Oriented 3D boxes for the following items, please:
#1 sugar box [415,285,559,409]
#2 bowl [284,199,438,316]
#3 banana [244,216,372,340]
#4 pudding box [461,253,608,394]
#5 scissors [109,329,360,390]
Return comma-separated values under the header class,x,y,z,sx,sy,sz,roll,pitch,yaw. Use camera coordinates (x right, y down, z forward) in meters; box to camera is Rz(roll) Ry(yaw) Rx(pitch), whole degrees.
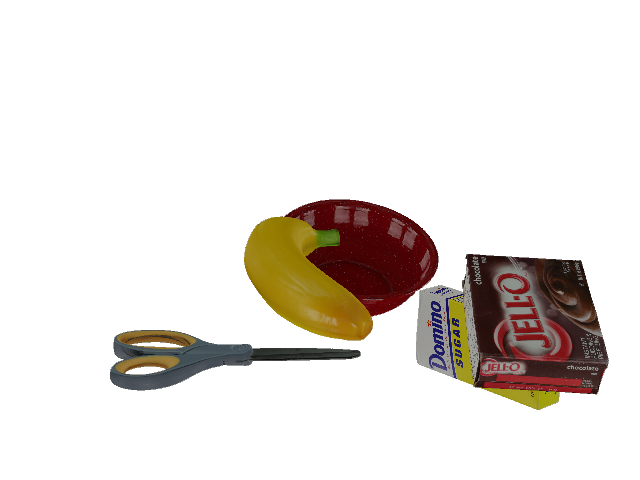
class,x,y,z,sx,sy,sz,roll,pitch,yaw
sugar box,0.184,0.116,1.186,0.177,0.093,0.048,15,19,43
bowl,0.031,0.026,1.045,0.162,0.055,0.162,5,36,-4
banana,-0.013,0.016,0.670,0.069,0.037,0.198,-4,18,-3
pudding box,0.152,0.059,0.779,0.090,0.039,0.113,4,37,-2
scissors,-0.077,0.098,0.842,0.202,0.016,0.096,5,21,16
